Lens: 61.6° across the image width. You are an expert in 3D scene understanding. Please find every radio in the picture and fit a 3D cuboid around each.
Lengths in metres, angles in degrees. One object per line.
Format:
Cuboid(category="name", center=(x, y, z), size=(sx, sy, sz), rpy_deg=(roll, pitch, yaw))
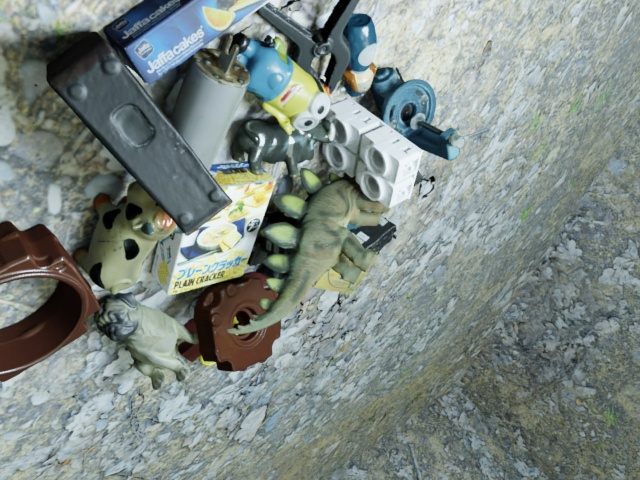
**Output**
Cuboid(category="radio", center=(-0.200, -0.117, 0.609), size=(0.073, 0.131, 0.229), rpy_deg=(-40, 120, -5))

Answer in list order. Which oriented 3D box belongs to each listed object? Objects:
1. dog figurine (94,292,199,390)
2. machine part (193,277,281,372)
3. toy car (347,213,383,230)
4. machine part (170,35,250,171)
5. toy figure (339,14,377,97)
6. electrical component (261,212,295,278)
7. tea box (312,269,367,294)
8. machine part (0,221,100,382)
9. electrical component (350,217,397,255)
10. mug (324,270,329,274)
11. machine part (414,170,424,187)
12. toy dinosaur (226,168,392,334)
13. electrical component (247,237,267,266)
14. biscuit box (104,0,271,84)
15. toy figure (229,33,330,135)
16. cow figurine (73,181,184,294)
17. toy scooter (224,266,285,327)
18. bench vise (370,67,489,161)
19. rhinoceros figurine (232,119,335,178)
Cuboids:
Cuboid(category="dog figurine", center=(-0.324, 0.164, 0.945), size=(0.172, 0.121, 0.190), rpy_deg=(-27, 125, 35))
Cuboid(category="machine part", center=(-0.145, 0.152, 0.981), size=(0.179, 0.056, 0.179), rpy_deg=(3, 86, -48))
Cuboid(category="toy car", center=(0.062, -0.066, 1.112), size=(0.162, 0.109, 0.103), rpy_deg=(-28, 163, -13))
Cuboid(category="machine part", center=(-0.158, -0.161, 0.713), size=(0.079, 0.079, 0.243), rpy_deg=(-13, 149, -43))
Cuboid(category="toy figure", center=(0.062, -0.291, 0.883), size=(0.064, 0.058, 0.154), rpy_deg=(-9, 145, -2))
Cuboid(category="electrical component", center=(-0.073, 0.011, 1.024), size=(0.048, 0.075, 0.119), rpy_deg=(-12, 109, -43))
Cuboid(category="tea box", center=(0.020, 0.062, 1.217), size=(0.068, 0.098, 0.169), rpy_deg=(-53, 148, 12))
Cuboid(category="machine part", center=(-0.418, 0.089, 0.717), size=(0.201, 0.087, 0.201), rpy_deg=(-33, 149, -21))
Cuboid(category="electrical component", center=(0.086, -0.011, 1.192), size=(0.134, 0.115, 0.058), rpy_deg=(-35, 144, -17))
Cuboid(category="mug", center=(-0.026, 0.022, 1.089), size=(0.109, 0.107, 0.081), rpy_deg=(-15, 166, -31))
Cuboid(category="machine part", center=(0.158, -0.129, 1.143), size=(0.084, 0.139, 0.039), rpy_deg=(-21, 101, -30))
Cuboid(category="toy dinosaur", center=(-0.002, -0.003, 0.928), size=(0.105, 0.199, 0.471), rpy_deg=(-62, -178, 47))
Cuboid(category="electrical component", center=(-0.122, 0.023, 1.067), size=(0.094, 0.021, 0.063), rpy_deg=(-10, 135, -46))
Cuboid(category="biscuit box", center=(-0.149, -0.271, 0.636), size=(0.203, 0.063, 0.059), rpy_deg=(-41, 148, -10))
Cuboid(category="toy figure", center=(-0.057, -0.229, 0.770), size=(0.082, 0.089, 0.180), rpy_deg=(-26, 139, 37))
Cuboid(category="cow figurine", center=(-0.263, -0.007, 0.751), size=(0.085, 0.127, 0.194), rpy_deg=(-2, 131, -54))
Cuboid(category="toy scooter", center=(-0.130, 0.119, 1.102), size=(0.184, 0.075, 0.135), rpy_deg=(-13, 119, -42))
Cuboid(category="bench vise", center=(0.174, -0.196, 0.973), size=(0.129, 0.241, 0.223), rpy_deg=(-31, 131, -17))
Cuboid(category="rhinoceros figurine", center=(-0.057, -0.165, 0.879), size=(0.190, 0.073, 0.112), rpy_deg=(-12, 126, -41))
